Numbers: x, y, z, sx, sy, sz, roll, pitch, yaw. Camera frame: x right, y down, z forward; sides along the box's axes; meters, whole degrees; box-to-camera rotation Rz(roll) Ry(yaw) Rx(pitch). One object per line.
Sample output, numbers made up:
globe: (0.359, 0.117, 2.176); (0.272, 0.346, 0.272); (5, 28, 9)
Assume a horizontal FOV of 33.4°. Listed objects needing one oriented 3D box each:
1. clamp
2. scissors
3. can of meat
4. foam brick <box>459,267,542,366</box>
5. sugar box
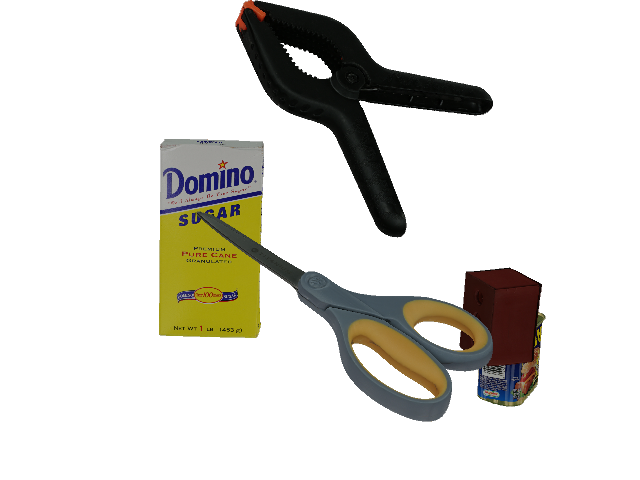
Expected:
clamp: (0.019, -0.106, 0.819); (0.210, 0.164, 0.036); (31, -33, -4)
scissors: (0.017, 0.028, 0.607); (0.096, 0.016, 0.202); (-14, 42, -31)
can of meat: (0.211, 0.129, 1.189); (0.058, 0.084, 0.101); (7, 14, 25)
foam brick: (0.165, 0.070, 0.984); (0.051, 0.078, 0.053); (-6, 18, -24)
sugar box: (-0.099, -0.002, 0.966); (0.093, 0.176, 0.048); (1, 13, -2)
